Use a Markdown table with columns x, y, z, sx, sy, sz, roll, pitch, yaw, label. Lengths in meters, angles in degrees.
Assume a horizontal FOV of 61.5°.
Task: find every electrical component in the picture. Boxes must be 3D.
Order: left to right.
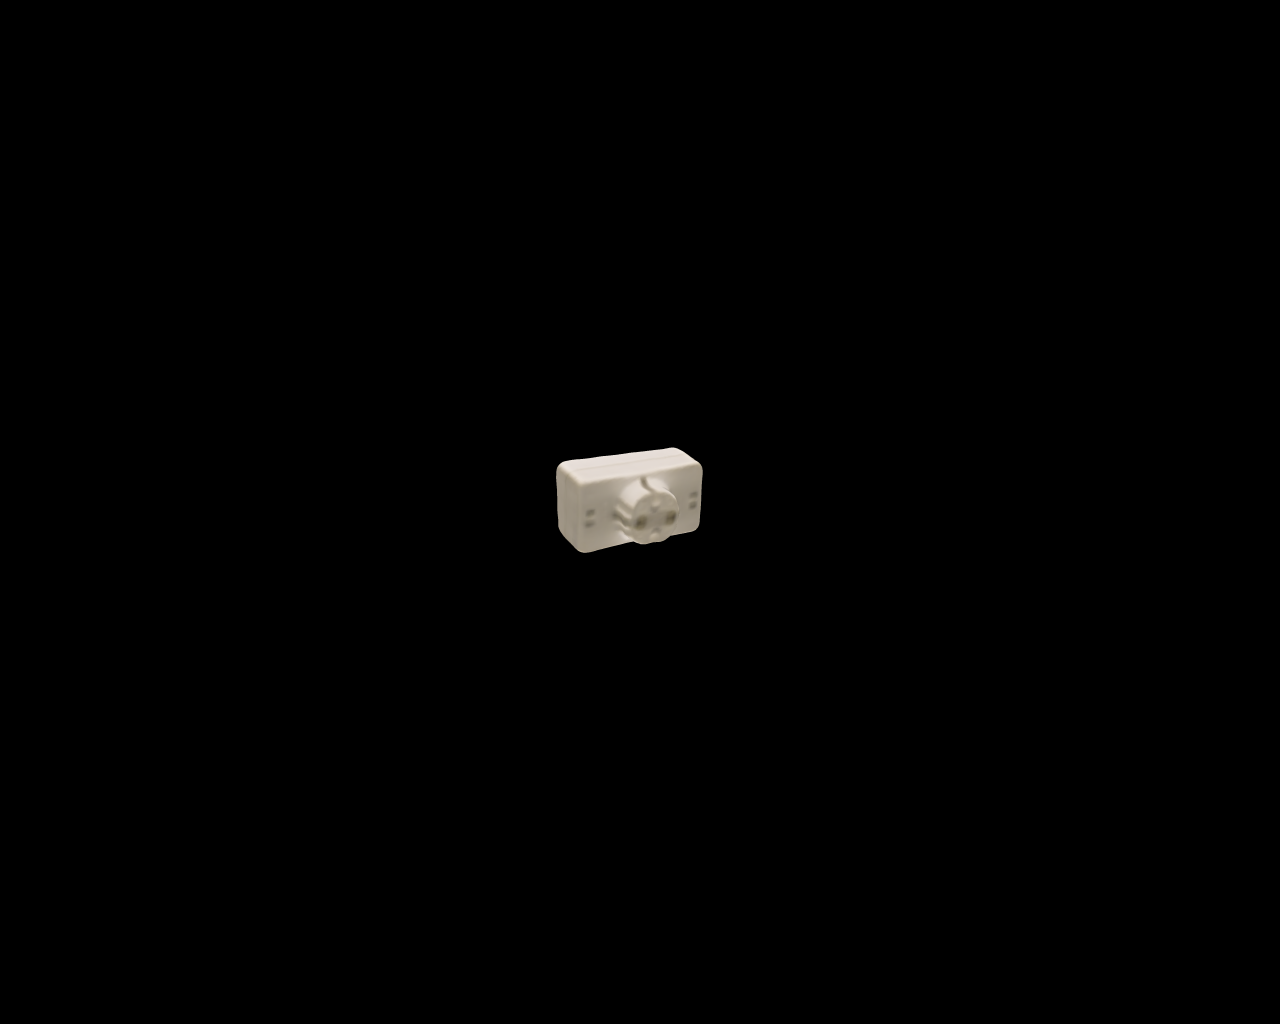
| x | y | z | sx | sy | sz | roll | pitch | yaw | label |
| --- | --- | --- | --- | --- | --- | --- | --- | --- | --- |
| 0.001 | -0.003 | 0.650 | 0.083 | 0.047 | 0.076 | -10 | 24 | -22 | electrical component |
